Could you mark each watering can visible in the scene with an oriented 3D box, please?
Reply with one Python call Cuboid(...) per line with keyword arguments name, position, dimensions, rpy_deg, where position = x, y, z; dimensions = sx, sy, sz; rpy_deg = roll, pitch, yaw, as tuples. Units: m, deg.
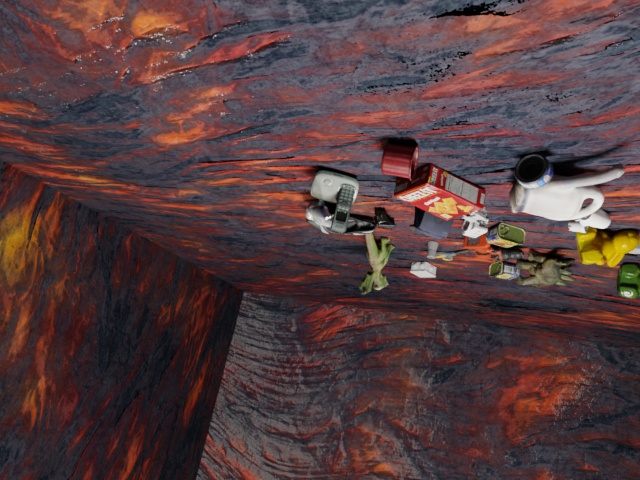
Cuboid(name="watering can", position=(0.609, -0.126, 1.311), dimensions=(0.224, 0.105, 0.342), rpy_deg=(9, 164, 12))

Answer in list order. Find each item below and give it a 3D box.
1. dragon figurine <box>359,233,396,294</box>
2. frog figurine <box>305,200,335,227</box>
Cuboid(name="dragon figurine", position=(0.220, 0.110, 2.151), dimensions=(0.122, 0.246, 0.405), rpy_deg=(8, 165, 26))
Cuboid(name="frog figurine", position=(0.006, -0.093, 1.842), dimensions=(0.137, 0.124, 0.157), rpy_deg=(0, 159, -33))
